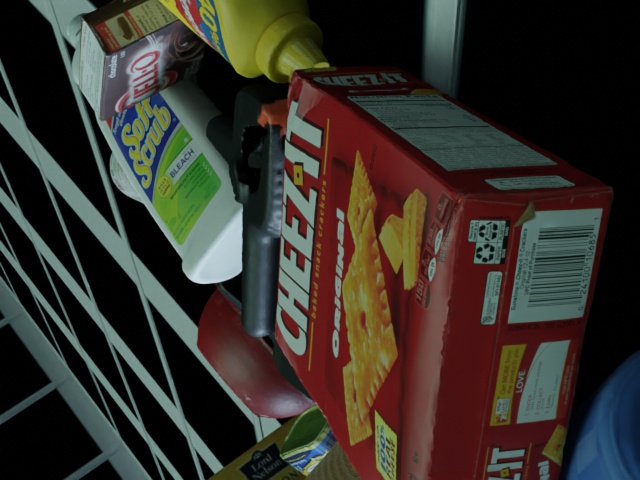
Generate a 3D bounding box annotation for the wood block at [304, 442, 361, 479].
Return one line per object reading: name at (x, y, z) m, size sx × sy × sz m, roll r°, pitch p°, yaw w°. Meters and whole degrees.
wood block at (0.084, 0.236, 0.788) m, size 0.206 × 0.090 × 0.090 m, roll 48°, pitch 164°, yaw -21°

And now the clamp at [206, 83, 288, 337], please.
clamp at (-0.036, -0.028, 0.674) m, size 0.210 × 0.036 × 0.164 m, roll 140°, pitch 121°, yaw -72°

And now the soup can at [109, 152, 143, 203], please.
soup can at (-0.141, -0.062, 0.953) m, size 0.102 × 0.068 × 0.068 m, roll 20°, pitch 139°, yaw 60°

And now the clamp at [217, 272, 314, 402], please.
clamp at (-0.019, 0.083, 0.891) m, size 0.120 × 0.039 × 0.171 m, roll 19°, pitch 142°, yaw 26°

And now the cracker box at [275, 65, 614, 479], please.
cracker box at (0.040, 0.020, 0.503) m, size 0.214 × 0.072 × 0.164 m, roll -132°, pitch 43°, yaw -61°

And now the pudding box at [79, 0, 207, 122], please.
pudding box at (-0.126, -0.139, 0.766) m, size 0.039 × 0.090 × 0.114 m, roll 54°, pitch 160°, yaw 9°

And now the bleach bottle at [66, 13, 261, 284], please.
bleach bottle at (-0.132, -0.088, 0.858) m, size 0.251 × 0.067 × 0.103 m, roll 49°, pitch 116°, yaw 23°

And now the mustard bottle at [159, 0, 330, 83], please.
mustard bottle at (-0.060, -0.152, 0.640) m, size 0.192 × 0.058 × 0.096 m, roll 44°, pitch 163°, yaw 28°

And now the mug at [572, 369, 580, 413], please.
mug at (0.092, 0.068, 0.604) m, size 0.082 × 0.093 × 0.117 m, roll 144°, pitch 129°, yaw -65°

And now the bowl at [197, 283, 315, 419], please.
bowl at (-0.068, 0.117, 1.019) m, size 0.162 × 0.055 × 0.162 m, roll 49°, pitch 174°, yaw 6°

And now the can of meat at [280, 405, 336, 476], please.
can of meat at (0.022, 0.182, 0.908) m, size 0.084 × 0.057 × 0.102 m, roll 37°, pitch 150°, yaw -8°

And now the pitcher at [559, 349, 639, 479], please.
pitcher at (0.157, 0.150, 0.510) m, size 0.243 × 0.149 × 0.145 m, roll 102°, pitch 159°, yaw -57°
